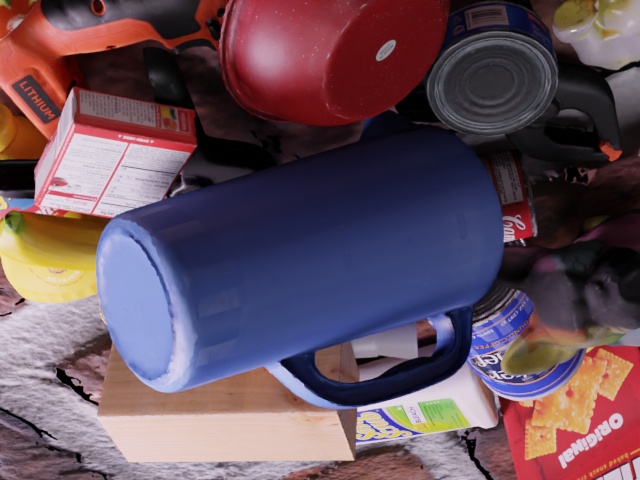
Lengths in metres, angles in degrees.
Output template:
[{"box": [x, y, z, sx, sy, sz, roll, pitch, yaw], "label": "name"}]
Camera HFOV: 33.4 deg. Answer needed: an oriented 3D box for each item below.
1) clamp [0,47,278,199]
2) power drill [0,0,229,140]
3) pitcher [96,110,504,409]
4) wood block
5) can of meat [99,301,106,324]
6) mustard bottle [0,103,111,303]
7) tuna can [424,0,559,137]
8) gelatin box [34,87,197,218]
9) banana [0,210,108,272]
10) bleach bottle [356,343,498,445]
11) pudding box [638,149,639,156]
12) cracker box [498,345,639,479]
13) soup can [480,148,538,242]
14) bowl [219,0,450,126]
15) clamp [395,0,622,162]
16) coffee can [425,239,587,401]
[{"box": [-0.087, -0.050, 0.700, 0.209, 0.036, 0.165, 17, 143, -40], "label": "clamp"}, {"box": [-0.098, -0.122, 0.665, 0.188, 0.057, 0.184, -18, 143, 10], "label": "power drill"}, {"box": [-0.007, 0.021, 0.670, 0.242, 0.149, 0.145, -17, 133, -35], "label": "pitcher"}, {"box": [-0.076, 0.134, 0.929, 0.206, 0.090, 0.091, -3, 142, 11], "label": "wood block"}, {"box": [-0.113, 0.041, 0.862, 0.102, 0.057, 0.084, 23, 130, -33], "label": "can of meat"}, {"box": [-0.206, -0.032, 0.757, 0.096, 0.058, 0.191, -13, 140, 6], "label": "mustard bottle"}, {"box": [0.109, -0.108, 0.683, 0.086, 0.033, 0.086, 0, 135, 0], "label": "tuna can"}, {"box": [-0.122, -0.048, 0.630, 0.073, 0.030, 0.089, 9, 146, -26], "label": "gelatin box"}, {"box": [-0.148, 0.005, 0.737, 0.070, 0.037, 0.197, 6, 180, 42], "label": "banana"}, {"box": [0.038, 0.164, 1.034, 0.251, 0.068, 0.102, -16, 141, 14], "label": "bleach bottle"}, {"box": [0.305, -0.053, 0.793, 0.090, 0.039, 0.113, 5, 157, 48], "label": "pudding box"}, {"box": [0.250, 0.173, 0.955, 0.072, 0.213, 0.164, 23, 132, -33], "label": "cracker box"}, {"box": [0.106, -0.026, 0.803, 0.102, 0.068, 0.068, -12, 141, 6], "label": "soup can"}, {"box": [0.022, -0.123, 0.625, 0.162, 0.055, 0.162, -29, 145, -23], "label": "bowl"}, {"box": [0.150, -0.106, 0.736, 0.171, 0.039, 0.120, 15, 140, -23], "label": "clamp"}, {"box": [0.151, 0.059, 0.888, 0.103, 0.103, 0.140, -24, 138, 20], "label": "coffee can"}]
